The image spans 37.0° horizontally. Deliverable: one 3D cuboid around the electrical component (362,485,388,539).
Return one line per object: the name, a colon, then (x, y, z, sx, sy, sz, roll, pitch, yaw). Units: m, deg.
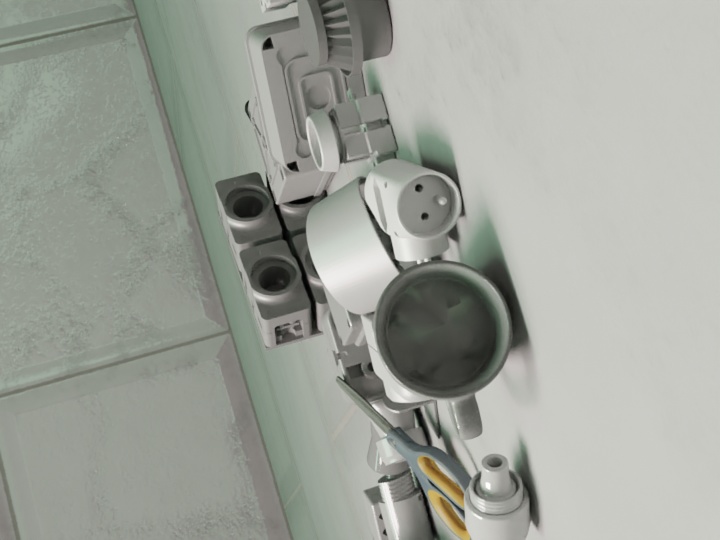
electrical component: (0.030, 0.248, 1.104, 0.077, 0.047, 0.065, -143, 39, -72)

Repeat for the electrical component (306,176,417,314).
electrical component: (0.008, -0.018, 0.786, 0.099, 0.064, 0.099, 42, -145, -40)

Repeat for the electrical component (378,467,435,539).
electrical component: (0.041, 0.226, 1.034, 0.043, 0.043, 0.081, 176, 79, -78)

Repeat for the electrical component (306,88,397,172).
electrical component: (-0.008, -0.101, 0.803, 0.048, 0.055, 0.066, 154, 100, -78)

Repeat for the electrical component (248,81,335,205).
electrical component: (-0.067, -0.130, 1.045, 0.108, 0.056, 0.108, 132, 122, -77)

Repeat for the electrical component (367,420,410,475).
electrical component: (0.028, 0.155, 1.014, 0.044, 0.044, 0.065, -121, 24, -53)

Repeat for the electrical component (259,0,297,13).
electrical component: (-0.051, -0.228, 0.840, 0.066, 0.055, 0.048, -161, 57, -76)

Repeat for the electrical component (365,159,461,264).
electrical component: (0.037, -0.031, 0.711, 0.077, 0.043, 0.079, -142, 37, -71)

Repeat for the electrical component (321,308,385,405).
electrical component: (0.001, 0.075, 0.998, 0.059, 0.054, 0.095, 135, 119, -77)

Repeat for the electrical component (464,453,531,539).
electrical component: (0.089, 0.149, 0.702, 0.043, 0.043, 0.062, -123, 22, -56)

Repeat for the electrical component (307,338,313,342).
electrical component: (-0.054, 0.032, 1.178, 0.042, 0.064, 0.081, 107, 145, -68)

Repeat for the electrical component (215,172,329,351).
electrical component: (-0.073, -0.022, 1.093, 0.060, 0.105, 0.186, 90, 161, -53)

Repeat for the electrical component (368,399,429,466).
electrical component: (0.033, 0.141, 0.956, 0.045, 0.045, 0.055, 114, 139, -72)

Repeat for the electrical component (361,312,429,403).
electrical component: (0.041, 0.059, 0.787, 0.095, 0.054, 0.059, -149, 45, -74)

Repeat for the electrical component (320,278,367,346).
electrical component: (0.000, 0.000, 0.895, 0.078, 0.057, 0.113, 112, 141, -72)

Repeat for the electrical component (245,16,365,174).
electrical component: (-0.041, -0.141, 0.851, 0.057, 0.078, 0.113, -136, 32, -63)
